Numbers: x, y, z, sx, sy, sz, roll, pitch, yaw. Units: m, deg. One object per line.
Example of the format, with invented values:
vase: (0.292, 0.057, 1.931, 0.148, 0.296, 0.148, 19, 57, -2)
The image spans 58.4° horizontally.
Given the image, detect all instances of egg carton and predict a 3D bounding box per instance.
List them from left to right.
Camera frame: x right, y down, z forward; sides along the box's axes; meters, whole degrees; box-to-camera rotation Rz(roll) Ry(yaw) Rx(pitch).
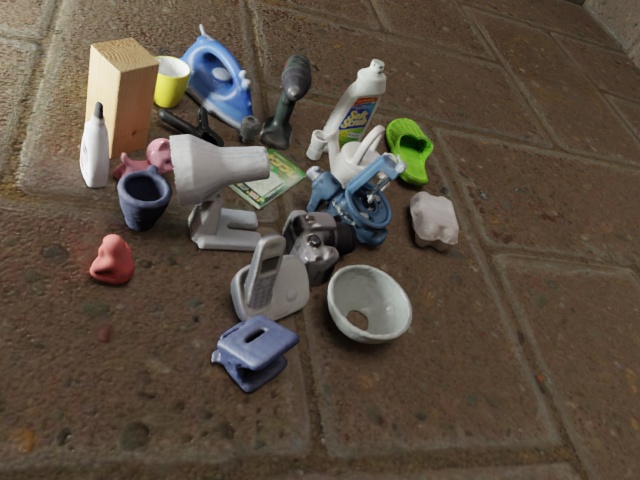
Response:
egg carton: (0.260, -0.046, 1.325, 0.107, 0.069, 0.150, 12, 45, -16)

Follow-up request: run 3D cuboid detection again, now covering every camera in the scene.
camera: (0.010, 0.004, 1.127, 0.137, 0.100, 0.143, -1, 50, -27)

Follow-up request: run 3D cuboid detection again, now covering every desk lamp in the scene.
desk lamp: (-0.183, -0.089, 1.034, 0.204, 0.213, 0.117, 3, 48, -24)

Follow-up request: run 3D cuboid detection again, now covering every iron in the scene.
iron: (-0.224, -0.382, 1.347, 0.258, 0.141, 0.119, 44, 45, 17)

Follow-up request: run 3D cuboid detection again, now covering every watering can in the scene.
watering can: (0.082, -0.176, 1.267, 0.173, 0.194, 0.101, 23, 43, -5)

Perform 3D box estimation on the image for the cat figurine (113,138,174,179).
cat figurine: (-0.322, -0.152, 1.095, 0.128, 0.117, 0.067, -11, 55, -34)

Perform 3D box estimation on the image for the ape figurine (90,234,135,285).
ape figurine: (-0.337, 0.026, 0.936, 0.076, 0.092, 0.078, 43, 45, 16)

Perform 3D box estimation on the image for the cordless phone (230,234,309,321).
cordless phone: (-0.070, 0.055, 0.976, 0.148, 0.185, 0.094, -19, 60, -38)

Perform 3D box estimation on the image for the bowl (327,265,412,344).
bowl: (0.082, 0.131, 1.061, 0.168, 0.074, 0.167, 14, 44, -14)

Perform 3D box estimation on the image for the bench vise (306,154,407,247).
bench vise: (0.073, -0.099, 1.170, 0.207, 0.219, 0.121, 19, 43, -9)

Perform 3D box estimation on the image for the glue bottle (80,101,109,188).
glue bottle: (-0.406, -0.179, 1.037, 0.037, 0.173, 0.078, -13, 56, -35)

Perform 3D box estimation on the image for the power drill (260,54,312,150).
power drill: (-0.072, -0.317, 1.313, 0.076, 0.208, 0.229, 17, 44, -12)

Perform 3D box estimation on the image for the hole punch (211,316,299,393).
hole punch: (-0.104, 0.171, 0.916, 0.101, 0.091, 0.109, 44, 45, 17)

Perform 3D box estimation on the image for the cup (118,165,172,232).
cup: (-0.318, -0.072, 1.037, 0.092, 0.095, 0.117, 14, 44, -14)
